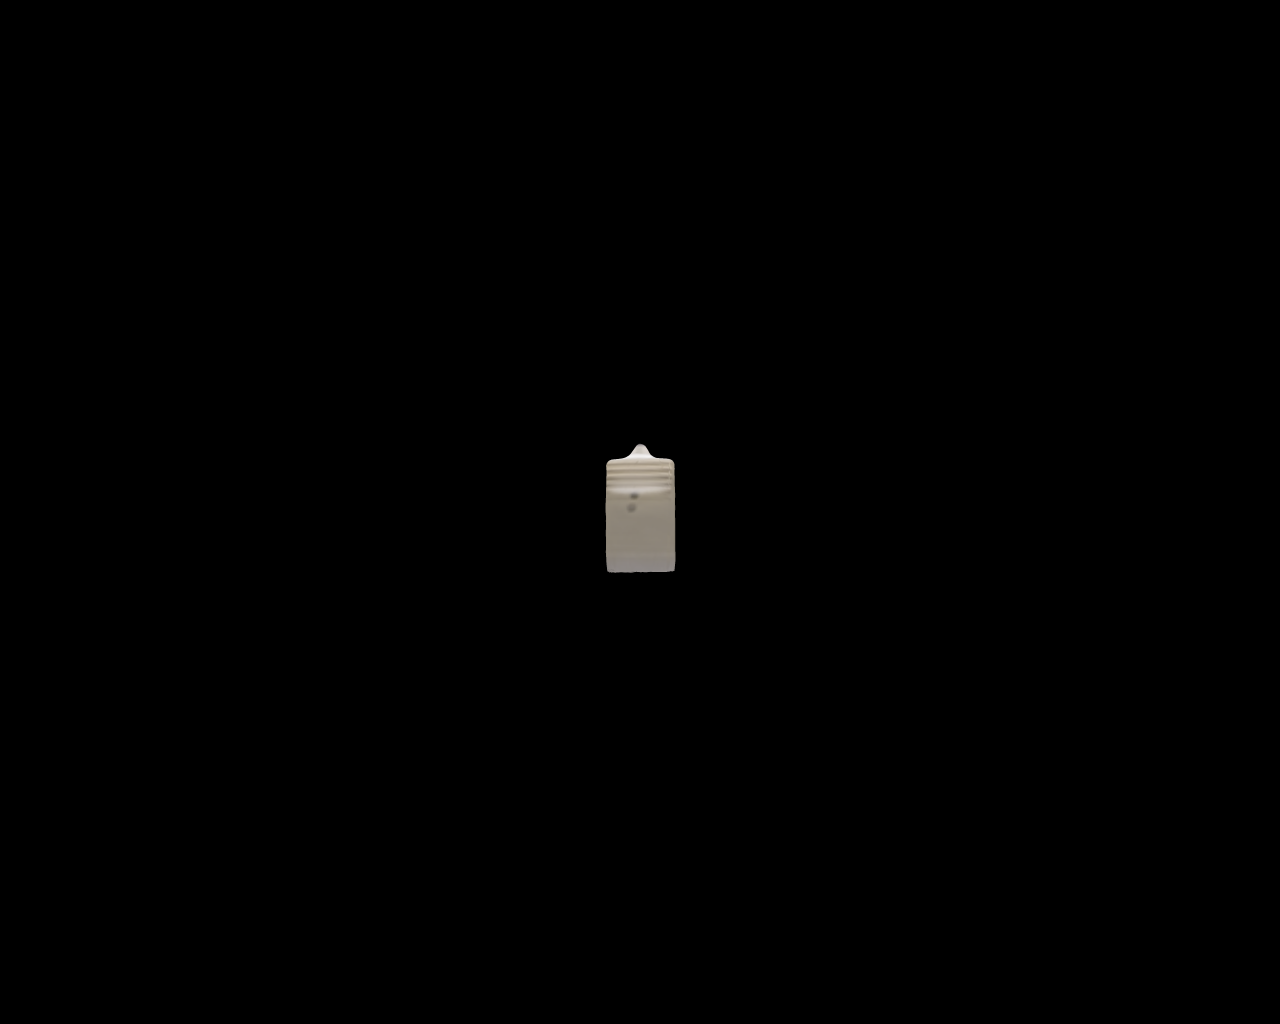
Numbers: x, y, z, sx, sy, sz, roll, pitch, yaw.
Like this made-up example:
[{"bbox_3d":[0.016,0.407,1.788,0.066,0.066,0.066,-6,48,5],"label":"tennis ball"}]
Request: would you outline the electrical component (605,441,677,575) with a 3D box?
[{"bbox_3d":[0.001,-0.003,0.650,0.043,0.081,0.043,0,-2,0],"label":"electrical component"}]
